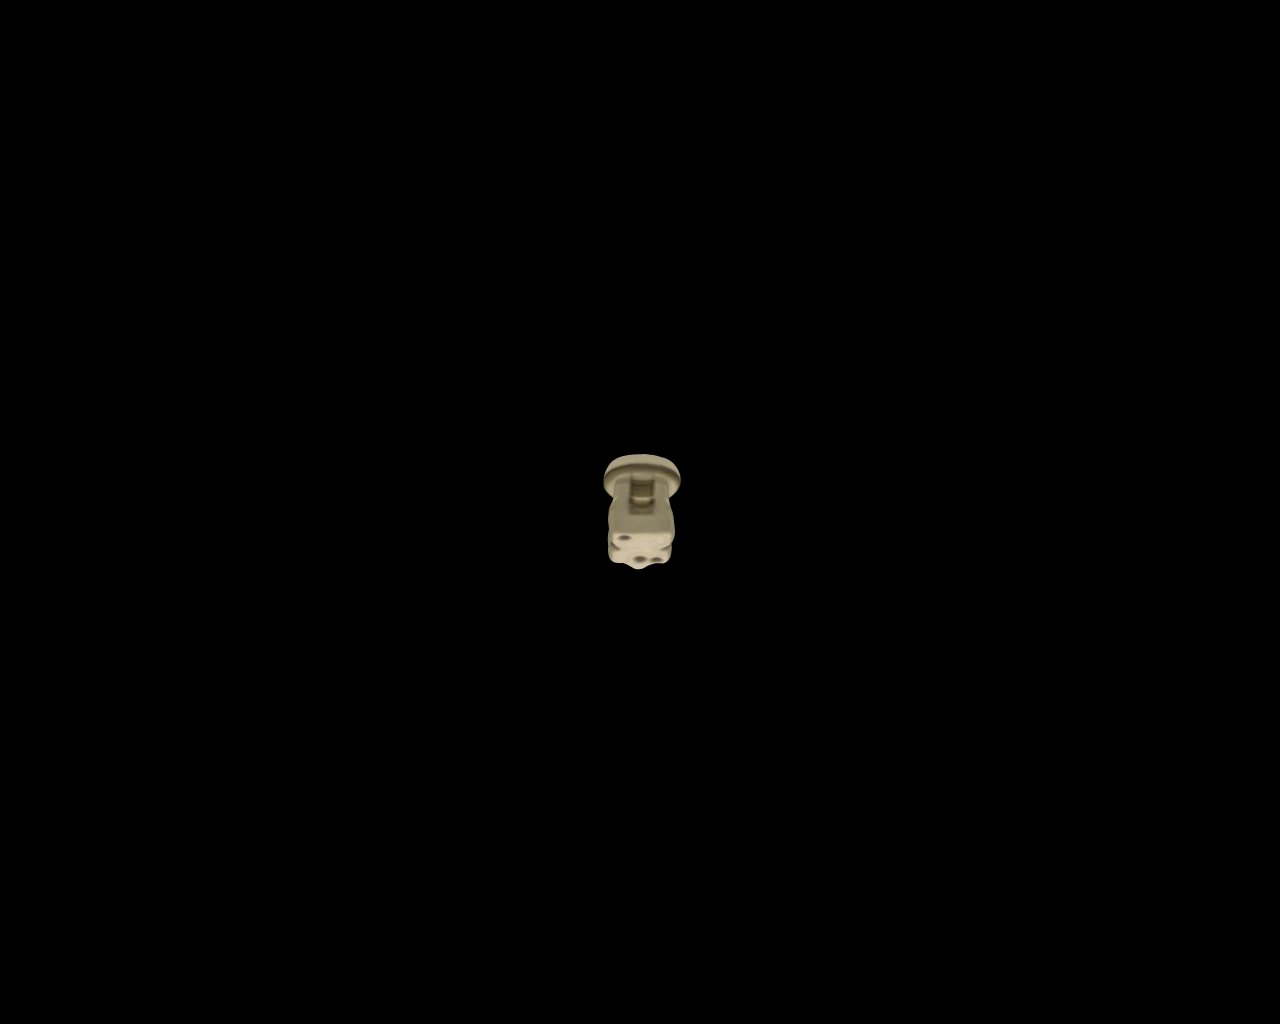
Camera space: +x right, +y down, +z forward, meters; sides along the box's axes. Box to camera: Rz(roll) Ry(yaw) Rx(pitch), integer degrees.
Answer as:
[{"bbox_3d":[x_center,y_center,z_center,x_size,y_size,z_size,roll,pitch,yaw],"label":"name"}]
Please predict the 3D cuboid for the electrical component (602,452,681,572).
[{"bbox_3d":[0.001,-0.003,0.650,0.048,0.055,0.066,2,-27,-3],"label":"electrical component"}]
